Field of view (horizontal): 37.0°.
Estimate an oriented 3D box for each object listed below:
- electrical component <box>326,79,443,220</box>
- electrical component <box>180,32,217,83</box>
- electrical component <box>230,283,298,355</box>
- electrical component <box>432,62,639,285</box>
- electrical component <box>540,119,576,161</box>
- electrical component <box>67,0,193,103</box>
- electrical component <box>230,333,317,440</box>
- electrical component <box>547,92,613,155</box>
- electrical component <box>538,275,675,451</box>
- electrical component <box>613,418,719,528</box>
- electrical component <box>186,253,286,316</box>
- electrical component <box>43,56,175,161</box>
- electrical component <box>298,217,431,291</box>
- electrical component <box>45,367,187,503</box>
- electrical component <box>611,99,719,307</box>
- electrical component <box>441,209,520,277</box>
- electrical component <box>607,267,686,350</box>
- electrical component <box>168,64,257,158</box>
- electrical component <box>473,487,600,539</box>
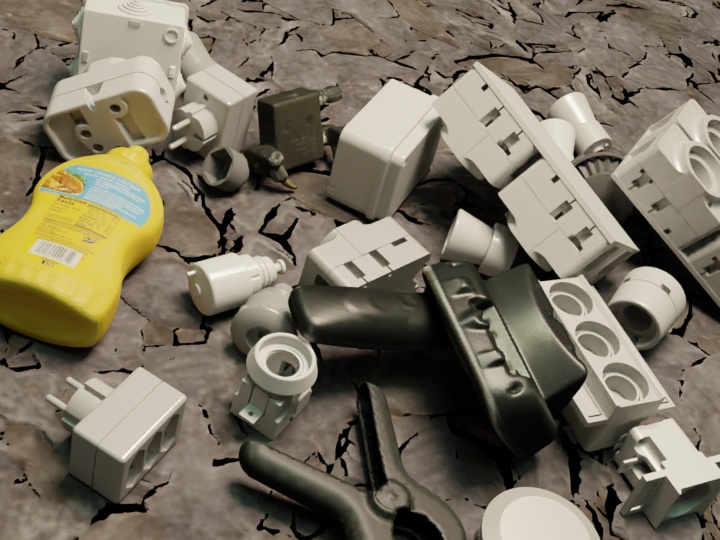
[{"bbox_3d":[0.025,-0.103,0.929,0.057,0.078,0.113,26,42,11],"label":"electrical component"},{"bbox_3d":[-0.145,-0.178,0.972,0.044,0.044,0.065,-25,63,-38],"label":"electrical component"},{"bbox_3d":[-0.064,0.033,0.780,0.048,0.048,0.062,20,34,1],"label":"electrical component"},{"bbox_3d":[0.144,-0.075,0.903,0.186,0.060,0.105,56,18,17],"label":"electrical component"},{"bbox_3d":[0.185,-0.106,1.020,0.044,0.044,0.065,11,47,-9],"label":"electrical component"},{"bbox_3d":[-0.196,-0.184,0.916,0.100,0.099,0.048,7,31,-13],"label":"electrical component"},{"bbox_3d":[-0.056,0.076,0.728,0.048,0.055,0.066,32,44,14],"label":"electrical component"},{"bbox_3d":[0.221,-0.138,1.067,0.044,0.044,0.065,-10,54,-28],"label":"electrical component"},{"bbox_3d":[0.168,0.070,0.812,0.079,0.063,0.121,-6,48,-26],"label":"electrical component"},{"bbox_3d":[0.220,0.143,0.772,0.081,0.042,0.063,-7,47,-27],"label":"electrical component"},{"bbox_3d":[-0.091,0.007,0.798,0.078,0.040,0.040,-17,53,-33],"label":"electrical component"},{"bbox_3d":[-0.201,-0.132,0.868,0.095,0.053,0.059,-14,42,12],"label":"electrical component"},{"bbox_3d":[0.000,0.000,0.832,0.089,0.050,0.056,-25,58,-38],"label":"electrical component"},{"bbox_3d":[-0.161,0.094,0.677,0.077,0.047,0.065,30,43,12],"label":"electrical component"},{"bbox_3d":[0.318,-0.049,0.941,0.186,0.060,0.105,49,45,-4],"label":"electrical component"},{"bbox_3d":[0.101,-0.021,0.896,0.055,0.045,0.045,21,42,0],"label":"electrical component"},{"bbox_3d":[0.232,0.033,0.883,0.055,0.055,0.047,34,48,15],"label":"electrical component"},{"bbox_3d":[-0.132,-0.123,0.900,0.047,0.065,0.077,34,43,16],"label":"electrical component"},{"bbox_3d":[0.109,0.183,0.682,0.080,0.051,0.080,10,43,-10],"label":"electrical component"}]
